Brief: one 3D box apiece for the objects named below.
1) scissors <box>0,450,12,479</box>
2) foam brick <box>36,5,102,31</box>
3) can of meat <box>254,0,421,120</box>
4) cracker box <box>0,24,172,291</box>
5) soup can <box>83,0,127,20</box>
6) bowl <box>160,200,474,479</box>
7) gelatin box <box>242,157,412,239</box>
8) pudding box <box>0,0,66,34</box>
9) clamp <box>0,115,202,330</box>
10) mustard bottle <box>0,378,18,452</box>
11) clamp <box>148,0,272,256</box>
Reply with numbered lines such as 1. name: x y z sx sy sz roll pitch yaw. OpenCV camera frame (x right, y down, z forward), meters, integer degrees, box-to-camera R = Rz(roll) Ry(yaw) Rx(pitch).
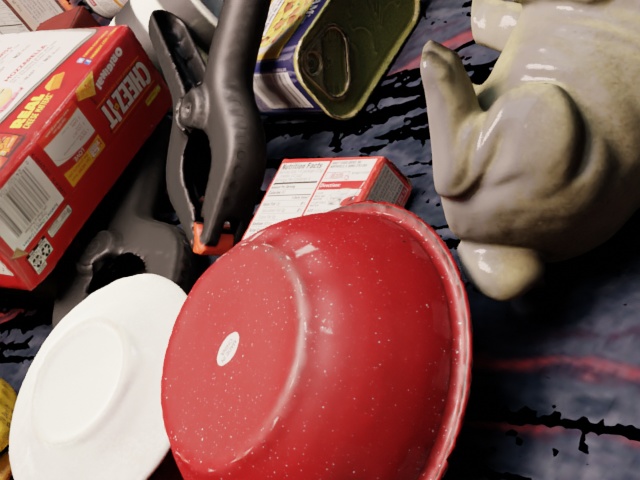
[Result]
1. scissors: -0.132 0.153 0.516 0.096 0.016 0.202 -31 38 19
2. foam brick: -0.171 -0.118 0.766 0.051 0.078 0.053 -6 51 38
3. can of meat: -0.003 -0.119 0.626 0.084 0.057 0.102 7 59 49
4. cracker box: -0.220 -0.054 0.670 0.214 0.072 0.164 3 50 35
5. soup can: -0.137 -0.217 0.840 0.102 0.068 0.068 -8 49 40
6. bowl: -0.016 0.052 0.430 0.162 0.055 0.162 -27 52 41
7. gelatin box: -0.003 0.001 0.531 0.073 0.030 0.089 1 56 46
8. pudding box: -0.238 -0.177 0.858 0.090 0.113 0.039 13 60 48
9. clamp: -0.131 0.019 0.625 0.164 0.036 0.210 -36 39 3
10. mustard bottle: -0.253 0.052 0.572 0.058 0.191 0.096 -50 25 -7
11. clamp: -0.066 -0.074 0.604 0.120 0.039 0.171 -7 77 59
